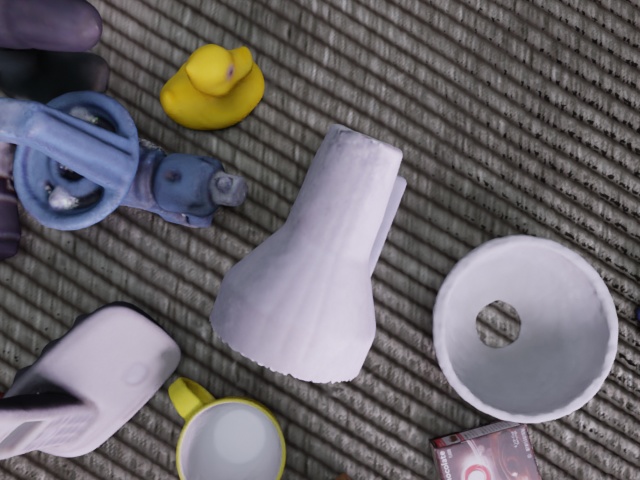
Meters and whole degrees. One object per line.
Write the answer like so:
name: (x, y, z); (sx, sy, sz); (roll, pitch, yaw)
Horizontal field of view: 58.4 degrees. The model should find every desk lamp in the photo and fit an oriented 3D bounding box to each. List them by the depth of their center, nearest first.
desk lamp: (0.004, 0.002, 0.470); (0.118, 0.213, 0.203); (22, 83, 1)

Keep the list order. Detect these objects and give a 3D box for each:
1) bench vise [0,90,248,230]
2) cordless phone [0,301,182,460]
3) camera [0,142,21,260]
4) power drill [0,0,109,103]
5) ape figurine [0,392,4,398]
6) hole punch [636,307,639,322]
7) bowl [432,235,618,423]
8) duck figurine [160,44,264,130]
bench vise: (-0.170, -0.075, 0.469); (0.207, 0.219, 0.121); (-7, 84, -3)
cordless phone: (-0.201, 0.118, 0.463); (0.094, 0.185, 0.148); (42, 84, 3)
camera: (-0.337, -0.047, 0.519); (0.143, 0.101, 0.137); (-10, 84, -3)
power drill: (-0.261, -0.176, 0.482); (0.229, 0.208, 0.076); (20, 83, 0)
ape figurine: (-0.319, 0.167, 0.500); (0.076, 0.092, 0.078); (-15, 84, -4)
hole punch: (0.378, 0.092, 0.537); (0.108, 0.091, 0.101); (-20, 85, -4)
bowl: (0.181, 0.081, 0.538); (0.167, 0.074, 0.167); (0, 84, -2)
duck figurine: (-0.106, -0.153, 0.547); (0.104, 0.086, 0.077); (-22, 85, -4)
